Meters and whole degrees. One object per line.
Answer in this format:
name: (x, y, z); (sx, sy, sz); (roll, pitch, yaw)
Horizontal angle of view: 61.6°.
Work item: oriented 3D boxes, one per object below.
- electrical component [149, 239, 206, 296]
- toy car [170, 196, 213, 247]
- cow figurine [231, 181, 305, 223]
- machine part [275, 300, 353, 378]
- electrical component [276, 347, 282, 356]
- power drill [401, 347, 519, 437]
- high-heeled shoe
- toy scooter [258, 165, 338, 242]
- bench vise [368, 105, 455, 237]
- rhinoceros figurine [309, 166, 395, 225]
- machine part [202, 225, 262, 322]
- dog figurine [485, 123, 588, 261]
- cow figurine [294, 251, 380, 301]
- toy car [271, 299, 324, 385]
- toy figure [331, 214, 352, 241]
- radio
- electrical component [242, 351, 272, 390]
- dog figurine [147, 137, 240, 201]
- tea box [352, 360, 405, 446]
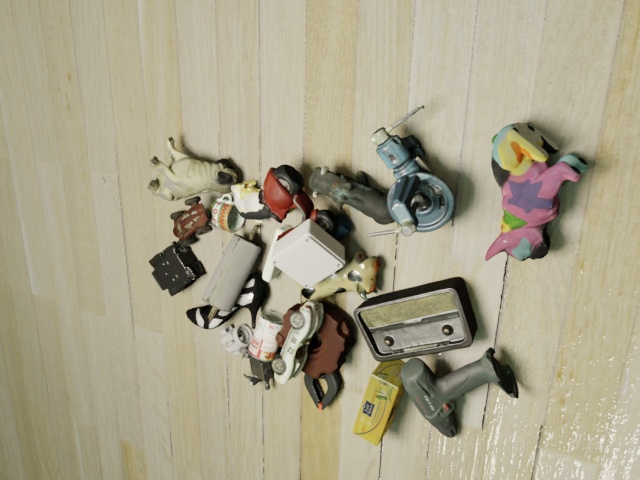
electrical component: (-0.372, 0.075, 1.379); (0.134, 0.058, 0.115); (-36, 86, 31)
toy car: (-0.310, -0.040, 1.271); (0.202, 0.053, 0.089); (-22, 87, 60)
cow figurine: (-0.110, -0.081, 1.181); (0.168, 0.068, 0.098); (4, 108, 26)
machine part: (-0.014, 0.221, 1.210); (0.180, 0.056, 0.179); (4, 100, 25)
electrical component: (-0.089, 0.297, 1.323); (0.094, 0.021, 0.063); (-1, 106, 28)
power drill: (0.287, 0.305, 1.084); (0.207, 0.086, 0.231); (-26, 118, 32)
high-heeled shoe: (-0.240, 0.142, 1.324); (0.249, 0.086, 0.145); (3, 100, 26)
toy scooter: (-0.064, -0.056, 1.102); (0.135, 0.075, 0.184); (-39, 96, 27)
bench vise: (0.159, -0.092, 0.950); (0.129, 0.241, 0.223); (-19, 113, 27)
rhinoceros figurine: (0.068, -0.086, 1.063); (0.190, 0.112, 0.073); (27, 119, 8)
machine part: (-0.202, 0.075, 1.240); (0.079, 0.079, 0.243); (25, 89, 19)
dog figurine: (0.340, -0.068, 0.930); (0.192, 0.108, 0.219); (37, 122, 12)
cow figurine: (0.040, 0.080, 1.149); (0.195, 0.085, 0.127); (-24, 88, 29)
toy car: (-0.046, 0.217, 1.152); (0.056, 0.073, 0.201); (30, 109, 22)
toy figure: (-0.003, -0.003, 1.155); (0.154, 0.064, 0.057); (-30, 104, 31)
radio: (0.197, 0.166, 1.099); (0.230, 0.073, 0.131); (-17, 98, 31)
electrical component: (-0.160, 0.321, 1.347); (0.078, 0.045, 0.102); (25, 125, 47)
dog figurine: (-0.288, -0.129, 1.253); (0.191, 0.121, 0.172); (24, 152, 0)
tea box: (0.137, 0.350, 1.179); (0.068, 0.098, 0.169); (24, 118, 19)
